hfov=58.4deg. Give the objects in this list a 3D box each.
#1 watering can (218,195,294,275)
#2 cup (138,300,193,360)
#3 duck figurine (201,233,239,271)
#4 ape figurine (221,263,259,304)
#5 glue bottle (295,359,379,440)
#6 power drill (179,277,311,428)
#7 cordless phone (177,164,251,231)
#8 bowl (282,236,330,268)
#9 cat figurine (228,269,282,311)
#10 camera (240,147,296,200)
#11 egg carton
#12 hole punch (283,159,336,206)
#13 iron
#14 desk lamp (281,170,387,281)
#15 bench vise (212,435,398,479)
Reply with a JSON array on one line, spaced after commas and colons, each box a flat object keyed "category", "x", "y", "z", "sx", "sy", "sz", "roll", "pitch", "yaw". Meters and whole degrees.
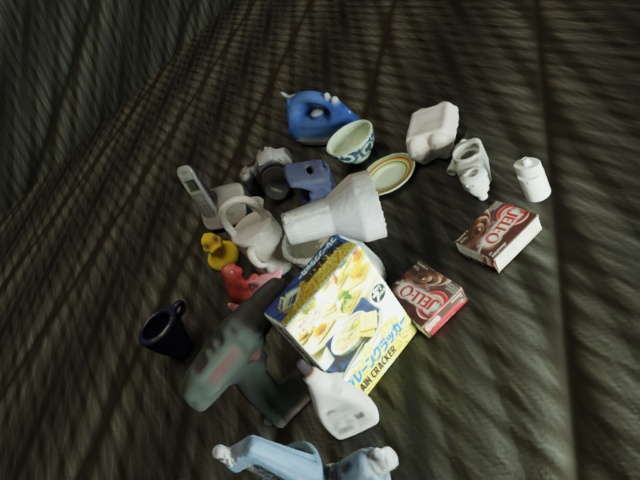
[{"category": "watering can", "x": -0.136, "y": -0.020, "z": 1.191, "sx": 0.101, "sy": 0.195, "sz": 0.172, "roll": -36, "pitch": 35, "yaw": 0}, {"category": "cup", "x": -0.299, "y": 0.190, "z": 1.173, "sx": 0.091, "sy": 0.095, "sz": 0.118, "roll": 8, "pitch": 54, "yaw": 45}, {"category": "duck figurine", "x": -0.243, "y": 0.017, "z": 1.334, "sx": 0.077, "sy": 0.086, "sz": 0.104, "roll": -40, "pitch": 35, "yaw": -6}, {"category": "ape figurine", "x": -0.170, "y": 0.084, "z": 1.190, "sx": 0.077, "sy": 0.092, "sz": 0.076, "roll": 11, "pitch": 56, "yaw": 46}, {"category": "glue bottle", "x": 0.014, "y": 0.218, "z": 0.807, "sx": 0.078, "sy": 0.174, "sz": 0.037, "roll": -27, "pitch": 36, "yaw": 12}, {"category": "power drill", "x": -0.094, "y": 0.193, "z": 0.897, "sx": 0.230, "sy": 0.209, "sz": 0.075, "roll": -43, "pitch": 36, "yaw": -9}, {"category": "cordless phone", "x": -0.262, "y": -0.117, "z": 1.418, "sx": 0.147, "sy": 0.186, "sz": 0.094, "roll": -13, "pitch": 41, "yaw": 29}, {"category": "bowl", "x": 0.011, "y": 0.004, "z": 1.144, "sx": 0.167, "sy": 0.075, "sz": 0.167, "roll": -23, "pitch": 37, "yaw": 19}, {"category": "cat figurine", "x": -0.113, "y": 0.113, "z": 1.085, "sx": 0.127, "sy": 0.118, "sz": 0.067, "roll": -27, "pitch": 36, "yaw": 14}, {"category": "camera", "x": -0.131, "y": -0.159, "z": 1.431, "sx": 0.143, "sy": 0.101, "sz": 0.136, "roll": -28, "pitch": 36, "yaw": 12}, {"category": "egg carton", "x": 0.242, "y": -0.231, "z": 1.226, "sx": 0.107, "sy": 0.070, "sz": 0.150, "roll": -12, "pitch": 41, "yaw": 30}, {"category": "hole punch", "x": -0.024, "y": -0.147, "z": 1.335, "sx": 0.101, "sy": 0.091, "sz": 0.108, "roll": -31, "pitch": 35, "yaw": 8}, {"category": "iron", "x": 0.005, "y": -0.332, "z": 1.480, "sx": 0.257, "sy": 0.142, "sz": 0.119, "roll": 10, "pitch": 55, "yaw": 46}, {"category": "desk lamp", "x": 0.040, "y": 0.003, "z": 0.999, "sx": 0.203, "sy": 0.214, "sz": 0.117, "roll": -29, "pitch": 36, "yaw": 9}, {"category": "bench vise", "x": -0.018, "y": 0.284, "z": 0.717, "sx": 0.207, "sy": 0.220, "sz": 0.121, "roll": -36, "pitch": 35, "yaw": 1}]
